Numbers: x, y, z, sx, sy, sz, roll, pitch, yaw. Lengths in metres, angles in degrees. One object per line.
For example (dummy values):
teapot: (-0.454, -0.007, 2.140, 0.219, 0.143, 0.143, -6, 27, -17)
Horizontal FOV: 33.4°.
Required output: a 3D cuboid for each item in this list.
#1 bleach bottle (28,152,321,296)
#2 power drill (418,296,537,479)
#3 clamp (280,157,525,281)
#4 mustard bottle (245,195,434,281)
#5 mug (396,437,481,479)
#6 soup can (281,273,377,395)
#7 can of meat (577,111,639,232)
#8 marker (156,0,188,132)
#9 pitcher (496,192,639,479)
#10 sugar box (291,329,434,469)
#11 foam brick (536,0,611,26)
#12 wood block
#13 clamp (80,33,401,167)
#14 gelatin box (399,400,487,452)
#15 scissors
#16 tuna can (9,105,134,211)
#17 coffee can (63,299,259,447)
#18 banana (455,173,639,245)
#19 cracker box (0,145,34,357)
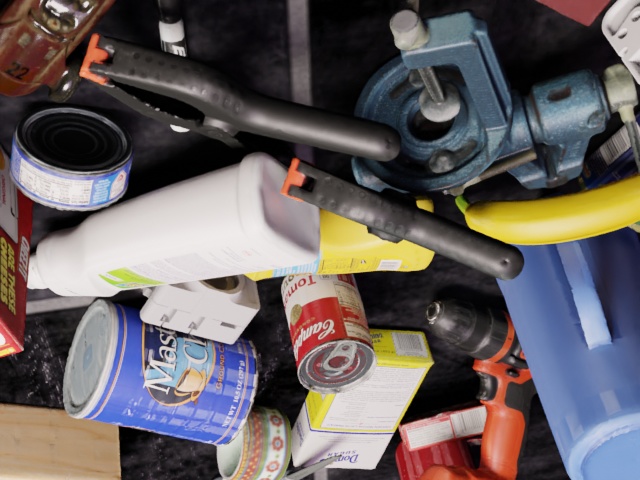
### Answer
bleach bottle: (-0.130, 0.001, 0.813, 0.251, 0.068, 0.102, -12, 156, 25)
power drill: (0.153, 0.158, 1.005, 0.184, 0.057, 0.187, 22, 82, -30)
clamp: (0.055, -0.016, 0.764, 0.171, 0.120, 0.039, 24, 87, -4)
mustard bottle: (-0.006, 0.001, 0.874, 0.191, 0.058, 0.096, -4, 166, -6)
mug: (0.138, 0.247, 1.137, 0.117, 0.081, 0.093, -26, 134, 11)
soup can: (0.006, 0.073, 0.925, 0.068, 0.102, 0.068, -7, 134, -7)
can of meat: (0.279, -0.057, 0.901, 0.102, 0.057, 0.084, 24, 126, -30)
marker: (-0.103, -0.131, 0.763, 0.020, 0.020, 0.121, -7, 134, -7)
pitcher: (0.230, 0.084, 0.892, 0.149, 0.243, 0.145, 19, 126, -20)
sugar box: (0.037, 0.159, 1.056, 0.093, 0.048, 0.176, 6, 135, -19)
foam brick: (0.168, -0.195, 0.744, 0.078, 0.053, 0.051, 18, 126, -28)
wood block: (-0.299, 0.213, 0.995, 0.205, 0.090, 0.091, 10, 129, -22)
clamp: (-0.058, -0.089, 0.730, 0.209, 0.036, 0.165, 22, 166, -33)
gelatin box: (0.125, 0.188, 1.090, 0.089, 0.030, 0.073, -14, 175, 1)
scissors: (-0.054, 0.245, 1.095, 0.096, 0.016, 0.202, 13, 147, -12)
tuna can: (-0.178, -0.060, 0.766, 0.086, 0.086, 0.034, 5, 129, -18)
coffee can: (-0.139, 0.117, 0.932, 0.140, 0.103, 0.103, 18, 126, -28)
banana: (0.199, -0.028, 0.851, 0.198, 0.069, 0.037, -6, 138, 22)
cracker box: (-0.273, -0.039, 0.708, 0.072, 0.164, 0.213, -17, 134, 6)
